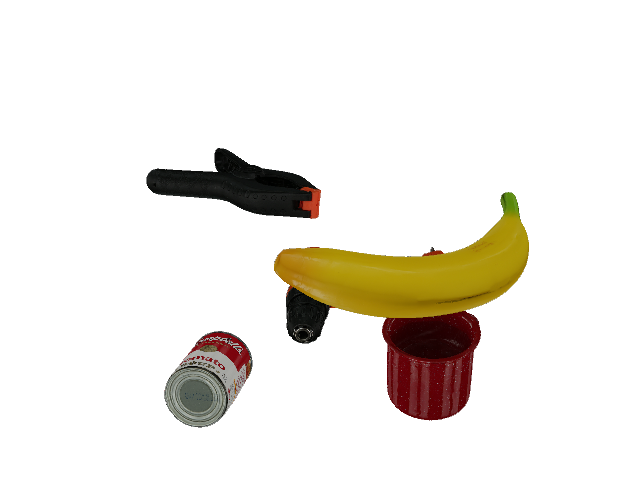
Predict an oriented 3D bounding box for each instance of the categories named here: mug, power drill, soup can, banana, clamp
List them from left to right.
[{"bbox_3d":[-0.116,0.144,1.111,0.068,0.068,0.102,0,15,11],"label":"soup can"},{"bbox_3d":[-0.081,-0.052,1.035,0.172,0.039,0.120,18,31,38],"label":"clamp"},{"bbox_3d":[0.054,0.061,1.240,0.187,0.057,0.184,0,28,4],"label":"power drill"},{"bbox_3d":[0.066,0.018,0.664,0.197,0.037,0.070,-13,47,-34],"label":"banana"},{"bbox_3d":[0.114,0.113,1.038,0.093,0.081,0.117,26,43,35],"label":"mug"}]
